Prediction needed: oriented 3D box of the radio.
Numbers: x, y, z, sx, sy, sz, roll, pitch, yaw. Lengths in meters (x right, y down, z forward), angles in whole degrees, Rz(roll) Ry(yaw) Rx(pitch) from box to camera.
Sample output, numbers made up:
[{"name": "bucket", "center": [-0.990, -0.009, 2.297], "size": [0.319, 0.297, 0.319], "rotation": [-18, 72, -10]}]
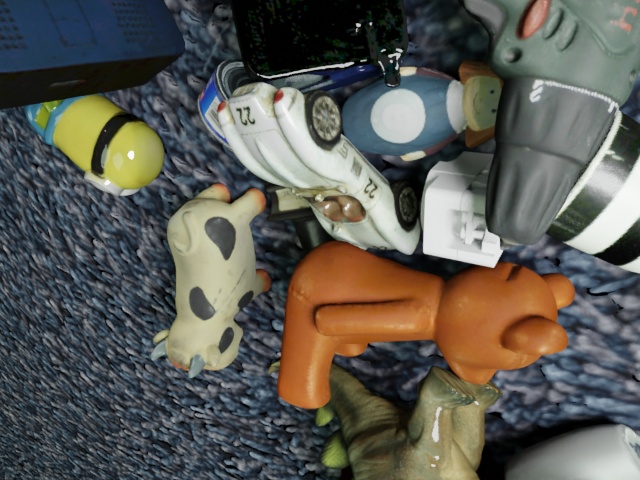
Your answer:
[{"name": "radio", "center": [-0.228, -0.184, 0.426], "size": [0.073, 0.229, 0.131], "rotation": [-20, 99, 35]}]

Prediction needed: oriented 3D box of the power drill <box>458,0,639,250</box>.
[{"name": "power drill", "center": [0.077, -0.133, 0.288], "size": [0.207, 0.086, 0.232], "rotation": [27, 102, 8]}]

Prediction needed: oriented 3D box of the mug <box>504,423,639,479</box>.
[{"name": "mug", "center": [0.216, 0.202, 0.434], "size": [0.081, 0.109, 0.107], "rotation": [43, 120, 0]}]

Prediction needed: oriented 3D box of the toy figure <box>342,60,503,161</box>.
[{"name": "toy figure", "center": [0.092, -0.092, 0.380], "size": [0.155, 0.058, 0.064], "rotation": [-2, 133, 32]}]

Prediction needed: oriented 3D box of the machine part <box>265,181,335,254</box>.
[{"name": "machine part", "center": [-0.001, -0.002, 0.504], "size": [0.084, 0.039, 0.138], "rotation": [-13, 105, 29]}]

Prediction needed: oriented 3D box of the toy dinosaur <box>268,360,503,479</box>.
[{"name": "toy dinosaur", "center": [0.083, 0.203, 0.453], "size": [0.198, 0.105, 0.472], "rotation": [-57, 36, 7]}]

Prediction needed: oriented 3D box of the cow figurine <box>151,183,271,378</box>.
[{"name": "cow figurine", "center": [-0.112, 0.051, 0.547], "size": [0.086, 0.127, 0.194], "rotation": [17, 121, 28]}]

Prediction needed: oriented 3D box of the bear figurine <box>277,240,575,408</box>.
[{"name": "bear figurine", "center": [0.076, 0.067, 0.401], "size": [0.196, 0.120, 0.131], "rotation": [12, 115, 20]}]

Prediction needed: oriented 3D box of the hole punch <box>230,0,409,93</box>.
[{"name": "hole punch", "center": [-0.004, -0.163, 0.380], "size": [0.116, 0.092, 0.142], "rotation": [-11, 91, -4]}]

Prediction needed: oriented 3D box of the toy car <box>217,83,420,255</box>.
[{"name": "toy car", "center": [0.008, -0.045, 0.402], "size": [0.074, 0.056, 0.201], "rotation": [3, 156, 41]}]

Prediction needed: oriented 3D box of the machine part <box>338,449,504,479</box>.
[{"name": "machine part", "center": [0.122, 0.312, 0.567], "size": [0.201, 0.087, 0.201], "rotation": [-8, 109, 36]}]

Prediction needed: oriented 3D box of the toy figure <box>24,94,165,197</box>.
[{"name": "toy figure", "center": [-0.246, -0.122, 0.570], "size": [0.180, 0.082, 0.089], "rotation": [45, 133, 7]}]
